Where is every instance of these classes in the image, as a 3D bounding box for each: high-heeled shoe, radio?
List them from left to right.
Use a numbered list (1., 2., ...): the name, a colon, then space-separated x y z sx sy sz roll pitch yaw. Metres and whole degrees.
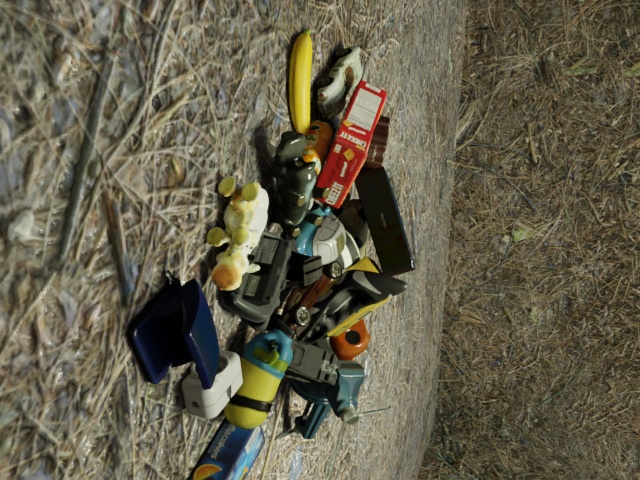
1. high-heeled shoe: 0.053 0.142 1.069 0.086 0.249 0.145 39 56 -40
2. radio: 0.143 -0.040 1.177 0.131 0.073 0.229 -20 94 -81

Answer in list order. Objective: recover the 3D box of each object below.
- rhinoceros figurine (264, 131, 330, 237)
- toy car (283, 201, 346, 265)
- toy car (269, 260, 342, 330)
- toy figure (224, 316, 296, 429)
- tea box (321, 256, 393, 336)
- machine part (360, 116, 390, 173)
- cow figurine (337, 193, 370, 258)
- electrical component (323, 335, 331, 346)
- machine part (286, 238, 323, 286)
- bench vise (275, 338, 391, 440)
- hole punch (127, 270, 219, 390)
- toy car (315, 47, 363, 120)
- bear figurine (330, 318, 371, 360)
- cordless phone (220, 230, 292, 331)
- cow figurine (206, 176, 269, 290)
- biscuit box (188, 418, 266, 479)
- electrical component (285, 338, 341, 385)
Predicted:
1. rhinoceros figurine: -0.043 -0.096 0.921 0.073 0.112 0.190 -26 142 -28
2. toy car: -0.002 -0.003 1.060 0.162 0.103 0.109 -58 147 -49
3. toy car: -0.030 0.107 1.038 0.053 0.089 0.202 55 46 -15
4. toy figure: -0.097 0.219 0.883 0.180 0.089 0.082 -57 146 -13
5. tea box: 0.067 0.124 1.165 0.169 0.098 0.068 -38 159 9
6. machine part: 0.125 -0.212 1.284 0.179 0.056 0.179 -90 -168 -90
7. cow figurine: 0.084 -0.010 1.296 0.127 0.086 0.194 -70 158 -43
8. electrical component: -0.003 0.250 1.196 0.021 0.063 0.093 -39 134 -60
9. machine part: -0.045 0.042 0.948 0.039 0.139 0.084 7 95 -34
10. bench vise: 0.004 0.326 1.104 0.129 0.224 0.240 2 121 -41
11. hole punch: -0.172 0.122 0.704 0.116 0.092 0.142 -62 148 -48
12. toy car: 0.041 -0.328 1.113 0.073 0.056 0.202 75 31 -45
13. bear figurine: 0.048 0.254 1.289 0.132 0.120 0.195 63 -24 24
14. cordless phone: -0.094 0.077 0.919 0.184 0.089 0.146 79 26 -64
15. cow figurine: -0.121 -0.005 0.817 0.098 0.068 0.167 29 71 -73
16. biscuit box: -0.160 0.373 0.852 0.203 0.063 0.059 -57 147 -47
17. electrical component: -0.041 0.225 1.001 0.115 0.134 0.058 29 66 -21
